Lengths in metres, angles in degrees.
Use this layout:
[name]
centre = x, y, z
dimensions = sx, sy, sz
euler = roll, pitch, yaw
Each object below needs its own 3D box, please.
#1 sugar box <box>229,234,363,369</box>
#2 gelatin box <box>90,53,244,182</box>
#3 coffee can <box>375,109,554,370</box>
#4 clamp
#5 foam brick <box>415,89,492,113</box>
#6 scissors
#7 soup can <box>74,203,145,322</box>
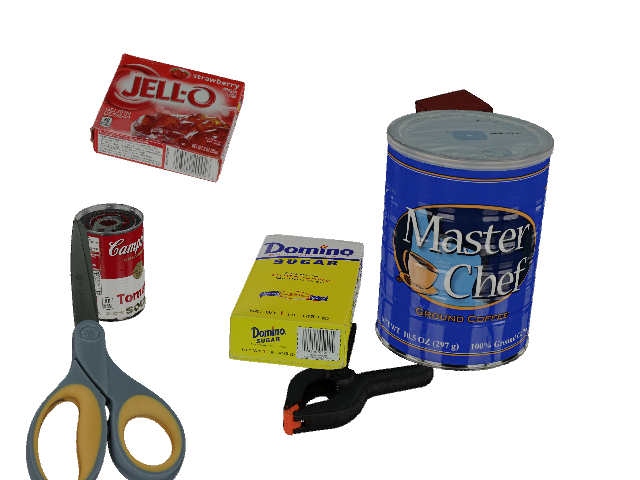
[sugar box]
centre = -0.016, 0.046, 0.900
dimensions = 0.093, 0.048, 0.176
euler = 5, 24, 4
[gelatin box]
centre = -0.103, -0.085, 0.727
dimensions = 0.089, 0.073, 0.030
euler = 14, -37, -1
[coffee can]
centre = 0.090, -0.003, 0.685
dimensions = 0.103, 0.140, 0.103
euler = 2, 23, -1
[clamp]
centre = 0.019, 0.142, 1.102
dimensions = 0.171, 0.039, 0.120
euler = -20, 32, -33
[foam brick]
centre = 0.121, -0.088, 0.960
dimensions = 0.053, 0.078, 0.051
euler = -18, 32, -16
[scissors]
centre = -0.120, 0.069, 0.636
dimensions = 0.096, 0.201, 0.016
euler = 13, -45, -10
[soup can]
centre = -0.212, 0.023, 1.079
dimensions = 0.068, 0.102, 0.068
euler = 2, 26, -1
